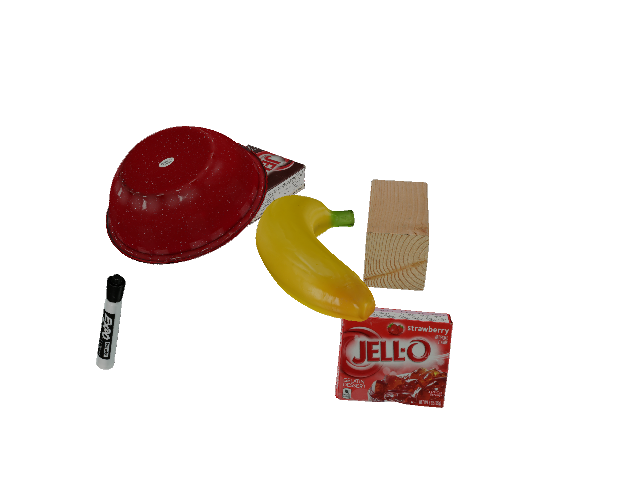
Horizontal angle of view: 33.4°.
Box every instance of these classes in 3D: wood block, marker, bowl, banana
[{"bbox_3d":[0.116,-0.012,1.615,0.091,0.090,0.206,4,25,3],"label":"wood block"},{"bbox_3d":[-0.216,0.084,1.100,0.020,0.121,0.020,10,35,-8],"label":"marker"},{"bbox_3d":[-0.133,-0.055,0.988,0.162,0.162,0.055,0,-41,20],"label":"bowl"},{"bbox_3d":[-0.007,0.003,0.676,0.069,0.037,0.198,-1,19,-1],"label":"banana"}]

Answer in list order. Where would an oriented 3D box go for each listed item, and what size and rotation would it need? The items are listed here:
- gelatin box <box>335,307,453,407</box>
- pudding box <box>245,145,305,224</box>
[{"bbox_3d":[0.059,0.094,0.864,0.089,0.073,0.030,5,14,1],"label":"gelatin box"},{"bbox_3d":[-0.086,-0.070,1.300,0.090,0.039,0.113,21,40,29],"label":"pudding box"}]
